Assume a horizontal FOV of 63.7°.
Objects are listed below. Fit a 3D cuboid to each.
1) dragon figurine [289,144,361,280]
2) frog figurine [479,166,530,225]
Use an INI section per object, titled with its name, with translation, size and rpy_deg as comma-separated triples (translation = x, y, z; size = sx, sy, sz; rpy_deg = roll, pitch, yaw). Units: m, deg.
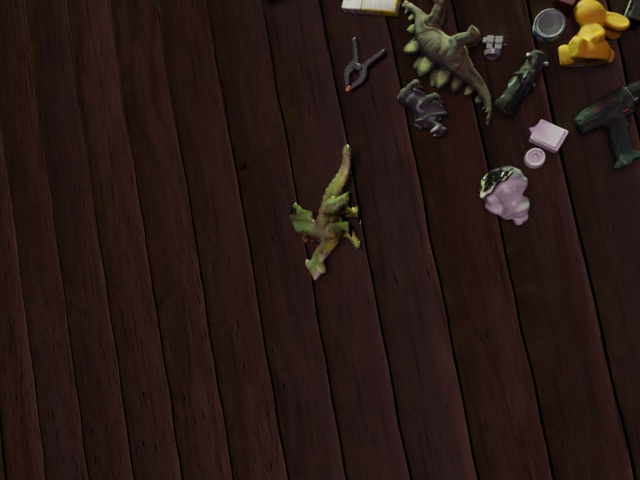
[dragon figurine]
translation = 0.005, -0.081, 1.613
size = 0.242, 0.122, 0.412
rpy_deg = -4, 86, 26
[frog figurine]
translation = 0.533, -0.125, 1.453
size = 0.158, 0.124, 0.137
rpy_deg = 39, 94, -22
